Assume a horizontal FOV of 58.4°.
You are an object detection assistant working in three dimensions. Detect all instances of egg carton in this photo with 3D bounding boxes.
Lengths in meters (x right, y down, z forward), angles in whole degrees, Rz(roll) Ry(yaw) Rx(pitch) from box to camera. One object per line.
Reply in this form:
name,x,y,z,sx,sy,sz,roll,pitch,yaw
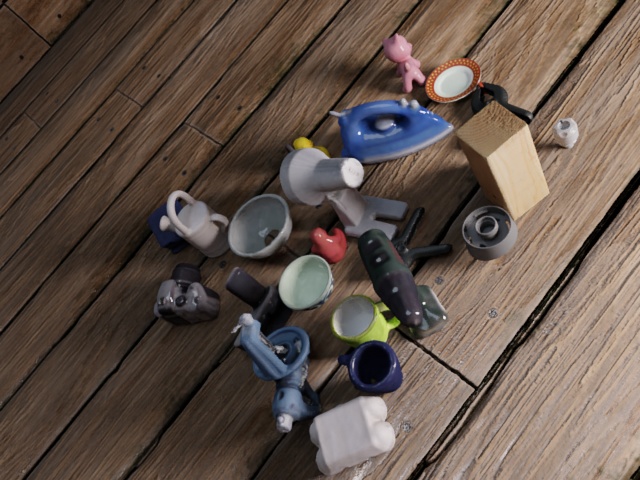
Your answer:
egg carton,0.055,0.338,0.994,0.150,0.070,0.107,-29,50,13

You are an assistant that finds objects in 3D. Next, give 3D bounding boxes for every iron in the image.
iron,0.151,-0.263,1.267,0.257,0.142,0.118,-8,58,28

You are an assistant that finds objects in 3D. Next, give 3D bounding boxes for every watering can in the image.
watering can,-0.306,-0.041,1.376,0.172,0.195,0.100,-27,51,15

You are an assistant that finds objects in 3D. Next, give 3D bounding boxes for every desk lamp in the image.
desk lamp,0.046,-0.101,1.181,0.202,0.214,0.118,11,68,36

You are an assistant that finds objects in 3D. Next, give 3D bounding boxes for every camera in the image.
camera,-0.315,0.119,1.343,0.142,0.101,0.137,-11,56,26

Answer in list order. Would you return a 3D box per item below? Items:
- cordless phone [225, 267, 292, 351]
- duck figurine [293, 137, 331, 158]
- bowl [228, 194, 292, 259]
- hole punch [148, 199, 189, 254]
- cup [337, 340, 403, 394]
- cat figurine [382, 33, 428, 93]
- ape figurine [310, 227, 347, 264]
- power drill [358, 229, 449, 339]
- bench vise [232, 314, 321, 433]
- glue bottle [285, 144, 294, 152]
cordless phone,-0.154,0.142,1.171,0.093,0.186,0.148,14,70,37
duck figurine,-0.026,-0.210,1.381,0.077,0.086,0.104,-46,48,-1
bowl,-0.127,-0.021,1.331,0.167,0.075,0.167,-16,54,23
hole punch,-0.378,-0.036,1.487,0.108,0.091,0.101,-36,49,8
cup,0.096,0.234,1.017,0.117,0.095,0.092,3,63,33
cat figurine,0.195,-0.434,1.364,0.067,0.118,0.127,-27,51,15
ape figurine,0.011,0.004,1.218,0.077,0.092,0.076,-25,51,17
power drill,0.148,0.091,1.000,0.075,0.209,0.229,-35,49,8
bench vise,-0.070,0.229,1.040,0.121,0.220,0.207,-34,49,10
glue bottle,-0.032,-0.163,1.296,0.037,0.174,0.078,-46,48,-1
